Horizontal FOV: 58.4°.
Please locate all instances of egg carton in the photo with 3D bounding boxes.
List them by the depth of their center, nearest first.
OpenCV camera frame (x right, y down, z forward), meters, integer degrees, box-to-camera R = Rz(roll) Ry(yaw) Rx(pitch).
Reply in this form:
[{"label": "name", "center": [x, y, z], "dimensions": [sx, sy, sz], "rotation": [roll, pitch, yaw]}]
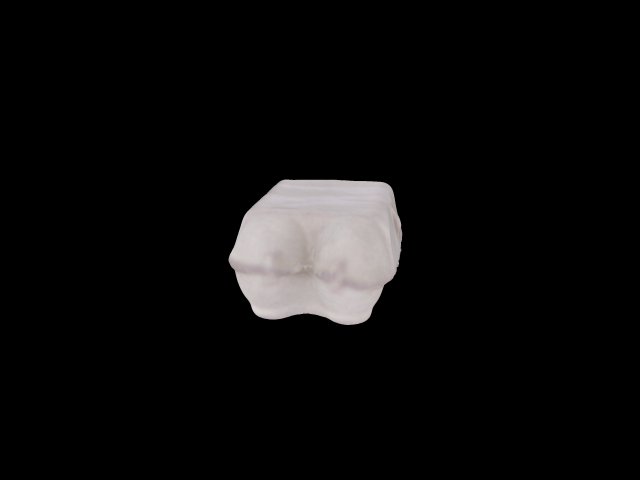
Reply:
[{"label": "egg carton", "center": [0.004, 0.001, 0.400], "dimensions": [0.107, 0.069, 0.150], "rotation": [2, 18, 7]}]
